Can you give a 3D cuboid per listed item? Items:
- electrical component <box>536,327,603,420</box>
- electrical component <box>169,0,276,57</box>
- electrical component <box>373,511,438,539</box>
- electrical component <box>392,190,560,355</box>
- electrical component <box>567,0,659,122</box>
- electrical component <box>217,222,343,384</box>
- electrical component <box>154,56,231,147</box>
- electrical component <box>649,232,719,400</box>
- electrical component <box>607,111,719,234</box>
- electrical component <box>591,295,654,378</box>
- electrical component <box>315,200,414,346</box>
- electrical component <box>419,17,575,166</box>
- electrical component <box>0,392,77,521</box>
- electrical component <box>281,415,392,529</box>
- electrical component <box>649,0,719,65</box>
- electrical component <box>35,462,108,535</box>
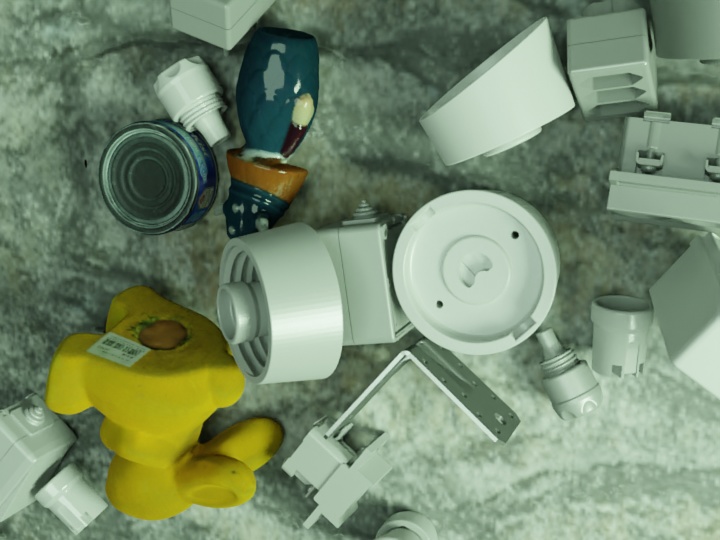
[{"bbox_3d":[0.138,0.068,0.727,0.035,0.035,0.061,-27,87,21],"label":"electrical component"},{"bbox_3d":[-0.089,-0.182,0.744,0.047,0.083,0.075,24,145,13],"label":"electrical component"},{"bbox_3d":[0.030,0.203,0.776,0.045,0.055,0.045,3,101,18],"label":"electrical component"},{"bbox_3d":[0.082,-0.003,0.719,0.108,0.060,0.108,4,101,19],"label":"electrical component"},{"bbox_3d":[0.158,-0.143,0.670,0.047,0.066,0.076,-4,70,20],"label":"electrical component"},{"bbox_3d":[-0.061,0.025,0.721,0.108,0.060,0.108,32,127,58],"label":"electrical component"},{"bbox_3d":[-0.117,-0.119,0.776,0.043,0.043,0.062,-33,89,21],"label":"electrical component"},{"bbox_3d":[0.235,0.043,0.638,0.109,0.108,0.056,36,113,-7],"label":"electrical component"},{"bbox_3d":[0.219,-0.057,0.657,0.121,0.079,0.063,9,87,17],"label":"electrical component"},{"bbox_3d":[0.172,0.044,0.709,0.040,0.040,0.046,6,106,18],"label":"electrical component"},{"bbox_3d":[0.000,0.000,0.747,0.061,0.062,0.096,-5,98,20],"label":"electrical component"},{"bbox_3d":[0.085,-0.109,0.681,0.099,0.099,0.064,-23,98,21],"label":"electrical component"},{"bbox_3d":[-0.276,0.149,0.868,0.061,0.062,0.096,44,110,7],"label":"electrical component"},{"bbox_3d":[-0.019,0.146,0.791,0.064,0.042,0.081,41,109,11],"label":"electrical component"},{"bbox_3d":[0.219,-0.153,0.626,0.099,0.099,0.064,0,106,19],"label":"electrical component"},{"bbox_3d":[-0.233,0.186,0.873,0.040,0.040,0.046,-43,91,20],"label":"electrical component"}]
